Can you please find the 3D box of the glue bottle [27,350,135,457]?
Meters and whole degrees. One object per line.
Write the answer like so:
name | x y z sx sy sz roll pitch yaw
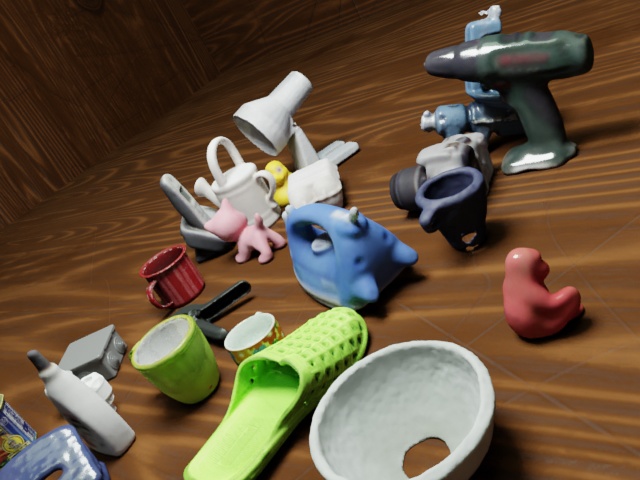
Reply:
glue bottle | -0.307 0.201 0.716 0.077 0.173 0.037 -8 32 36

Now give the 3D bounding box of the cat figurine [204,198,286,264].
cat figurine | -0.141 -0.021 1.027 0.127 0.118 0.067 -4 34 40

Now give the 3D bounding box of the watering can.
watering can | -0.170 -0.109 1.130 0.172 0.194 0.101 -23 26 11

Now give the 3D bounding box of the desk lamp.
desk lamp | -0.055 -0.235 1.227 0.203 0.214 0.117 -37 27 -18

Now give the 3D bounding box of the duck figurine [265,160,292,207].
duck figurine | -0.082 -0.129 1.206 0.077 0.086 0.104 -20 27 16

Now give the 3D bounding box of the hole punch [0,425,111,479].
hole punch | -0.299 0.282 0.652 0.109 0.091 0.100 -38 27 -20

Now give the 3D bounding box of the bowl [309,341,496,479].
bowl | 0.080 0.171 0.503 0.167 0.075 0.167 -22 26 12

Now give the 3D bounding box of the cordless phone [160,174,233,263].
cordless phone | -0.247 -0.064 1.135 0.094 0.185 0.147 -28 26 1

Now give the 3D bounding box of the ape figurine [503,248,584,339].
ape figurine | 0.215 0.047 0.578 0.076 0.092 0.077 -30 26 -3

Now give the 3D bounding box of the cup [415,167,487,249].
cup | 0.176 -0.027 0.752 0.091 0.095 0.118 1 38 46

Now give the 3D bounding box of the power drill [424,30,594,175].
power drill | 0.286 -0.206 0.841 0.228 0.209 0.076 -7 33 36

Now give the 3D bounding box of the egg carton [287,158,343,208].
egg carton | -0.009 -0.096 1.092 0.107 0.069 0.150 -24 26 8

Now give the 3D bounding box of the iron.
iron | 0.007 0.003 0.808 0.119 0.142 0.257 -41 28 -24

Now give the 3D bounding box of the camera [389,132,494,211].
camera | 0.181 -0.102 0.880 0.136 0.101 0.143 -8 32 36

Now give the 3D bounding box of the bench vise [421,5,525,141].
bench vise | 0.261 -0.247 0.929 0.207 0.220 0.121 -29 26 -1
